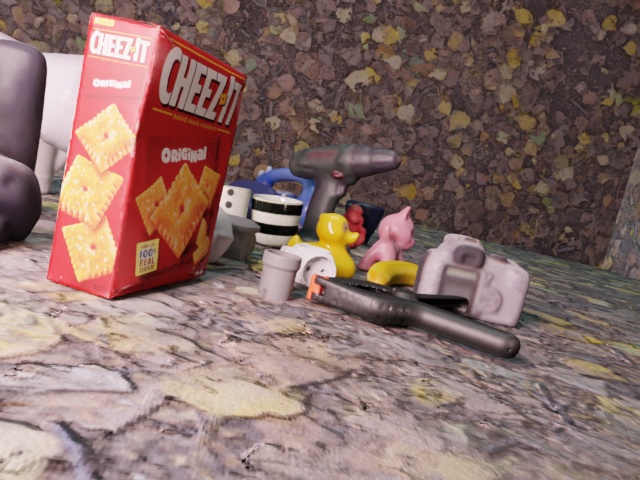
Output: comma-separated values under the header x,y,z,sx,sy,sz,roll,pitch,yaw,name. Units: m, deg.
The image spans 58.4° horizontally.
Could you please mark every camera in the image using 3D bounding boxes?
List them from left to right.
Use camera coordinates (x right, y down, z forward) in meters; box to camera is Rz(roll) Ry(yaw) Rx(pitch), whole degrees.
x,y,z,sx,sy,sz,roll,pitch,yaw,name
0.196,0.044,0.787,0.143,0.101,0.137,13,6,-5,camera

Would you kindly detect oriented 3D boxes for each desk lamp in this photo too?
x,y,z,sx,sy,sz,roll,pitch,yaw,name
-0.366,-0.139,0.684,0.204,0.213,0.117,11,7,-24,desk lamp

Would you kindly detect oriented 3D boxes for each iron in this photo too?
x,y,z,sx,sy,sz,roll,pitch,yaw,name
-0.084,-0.101,1.285,0.257,0.141,0.119,17,7,31,iron

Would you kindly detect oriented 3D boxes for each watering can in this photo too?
x,y,z,sx,sy,sz,roll,pitch,yaw,name
-0.459,-0.177,0.913,0.100,0.194,0.173,18,8,37,watering can

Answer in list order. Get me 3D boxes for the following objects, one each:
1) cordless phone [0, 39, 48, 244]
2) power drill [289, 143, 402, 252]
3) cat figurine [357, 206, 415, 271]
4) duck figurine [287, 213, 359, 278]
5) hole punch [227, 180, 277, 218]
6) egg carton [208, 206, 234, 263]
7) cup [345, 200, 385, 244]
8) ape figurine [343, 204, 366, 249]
x,y,z,sx,sy,sz,roll,pitch,yaw,name
-0.323,-0.094,0.515,0.148,0.185,0.094,12,7,-16,cordless phone
0.033,-0.086,1.096,0.228,0.208,0.076,17,7,30,power drill
0.120,-0.002,0.952,0.067,0.118,0.128,16,7,21,cat figurine
0.007,0.003,0.815,0.105,0.086,0.077,12,6,-14,duck figurine
-0.151,-0.074,1.130,0.108,0.091,0.101,16,7,23,hole punch
-0.181,-0.019,0.680,0.150,0.069,0.107,15,6,14,egg carton
0.090,-0.040,1.331,0.091,0.095,0.118,18,8,36,cup
0.065,-0.030,1.202,0.078,0.092,0.076,11,7,-21,ape figurine
